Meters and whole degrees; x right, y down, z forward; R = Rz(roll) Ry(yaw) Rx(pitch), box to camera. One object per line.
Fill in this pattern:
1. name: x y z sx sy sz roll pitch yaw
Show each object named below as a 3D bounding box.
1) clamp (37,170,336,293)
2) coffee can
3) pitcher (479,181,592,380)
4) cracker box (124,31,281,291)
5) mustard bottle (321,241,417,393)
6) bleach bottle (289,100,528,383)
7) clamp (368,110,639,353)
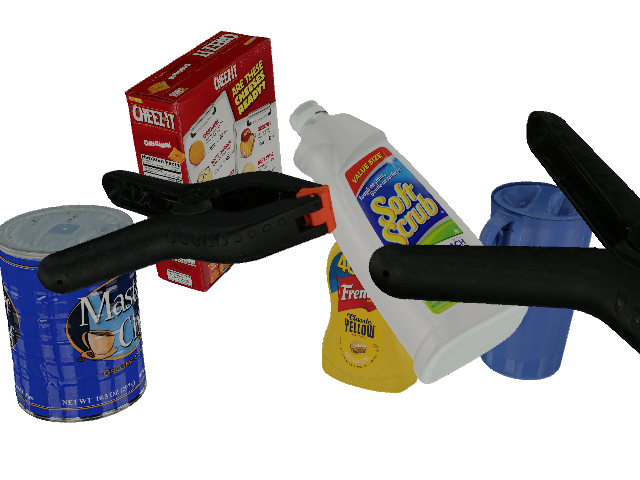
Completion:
1. clamp: -0.080 -0.007 0.629 0.172 0.039 0.120 -1 38 24
2. coffee can: -0.191 0.054 0.828 0.103 0.140 0.103 -1 21 0
3. pitcher: 0.265 0.056 1.375 0.149 0.243 0.145 5 23 3
4. cracker box: -0.111 -0.082 1.084 0.072 0.214 0.164 14 37 27
5. mustard bottle: 0.052 0.046 1.028 0.096 0.192 0.058 12 19 31
6. bleach bottle: 0.048 -0.014 0.841 0.102 0.251 0.068 -26 -27 -24
7. clamp: 0.138 0.016 0.489 0.210 0.036 0.164 32 49 32
